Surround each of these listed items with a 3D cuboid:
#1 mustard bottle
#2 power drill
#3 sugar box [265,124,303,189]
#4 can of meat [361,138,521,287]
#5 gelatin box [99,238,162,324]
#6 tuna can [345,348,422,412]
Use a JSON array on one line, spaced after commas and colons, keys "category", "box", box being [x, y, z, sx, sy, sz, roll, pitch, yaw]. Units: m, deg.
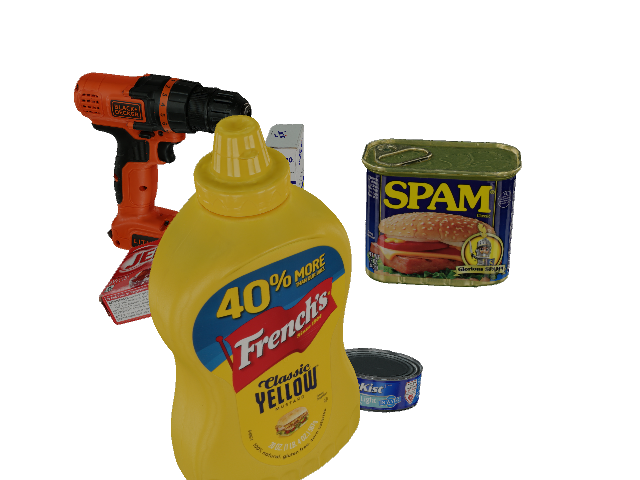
[{"category": "mustard bottle", "box": [-0.030, 0.030, 0.493, 0.096, 0.192, 0.058, -21, 39, -24]}, {"category": "power drill", "box": [-0.151, -0.074, 1.068, 0.185, 0.188, 0.057, 11, 31, 20]}, {"category": "sugar box", "box": [-0.043, -0.043, 1.276, 0.048, 0.176, 0.093, 0, 23, 4]}, {"category": "can of meat", "box": [0.078, -0.018, 0.707, 0.102, 0.084, 0.057, 3, 25, 7]}, {"category": "gelatin box", "box": [-0.109, 0.022, 0.781, 0.089, 0.030, 0.073, -15, 25, 19]}, {"category": "tuna can", "box": [0.049, 0.127, 0.972, 0.086, 0.034, 0.086, 5, 11, -1]}]
